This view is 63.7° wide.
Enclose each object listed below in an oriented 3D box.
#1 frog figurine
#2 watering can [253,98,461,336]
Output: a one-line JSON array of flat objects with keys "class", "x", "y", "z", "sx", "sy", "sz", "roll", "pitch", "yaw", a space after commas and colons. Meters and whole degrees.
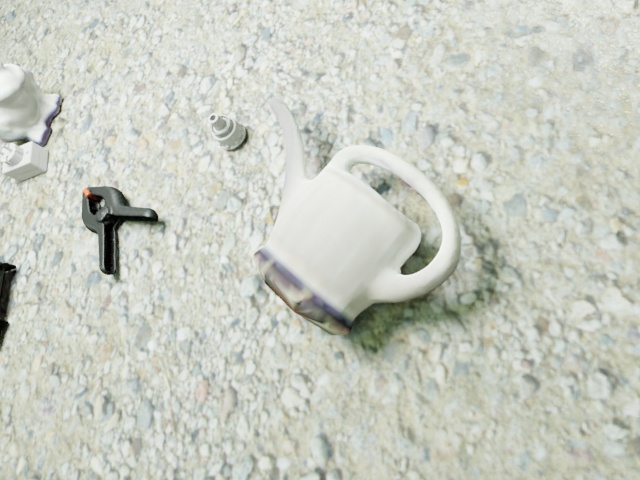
[{"class": "frog figurine", "x": -0.572, "y": -0.256, "z": 0.936, "sx": 0.124, "sy": 0.157, "sz": 0.138, "roll": 26, "pitch": 82, "yaw": 30}, {"class": "watering can", "x": 0.002, "y": -0.032, "z": 0.641, "sx": 0.352, "sy": 0.102, "sz": 0.225, "roll": 38, "pitch": 87, "yaw": 30}]
